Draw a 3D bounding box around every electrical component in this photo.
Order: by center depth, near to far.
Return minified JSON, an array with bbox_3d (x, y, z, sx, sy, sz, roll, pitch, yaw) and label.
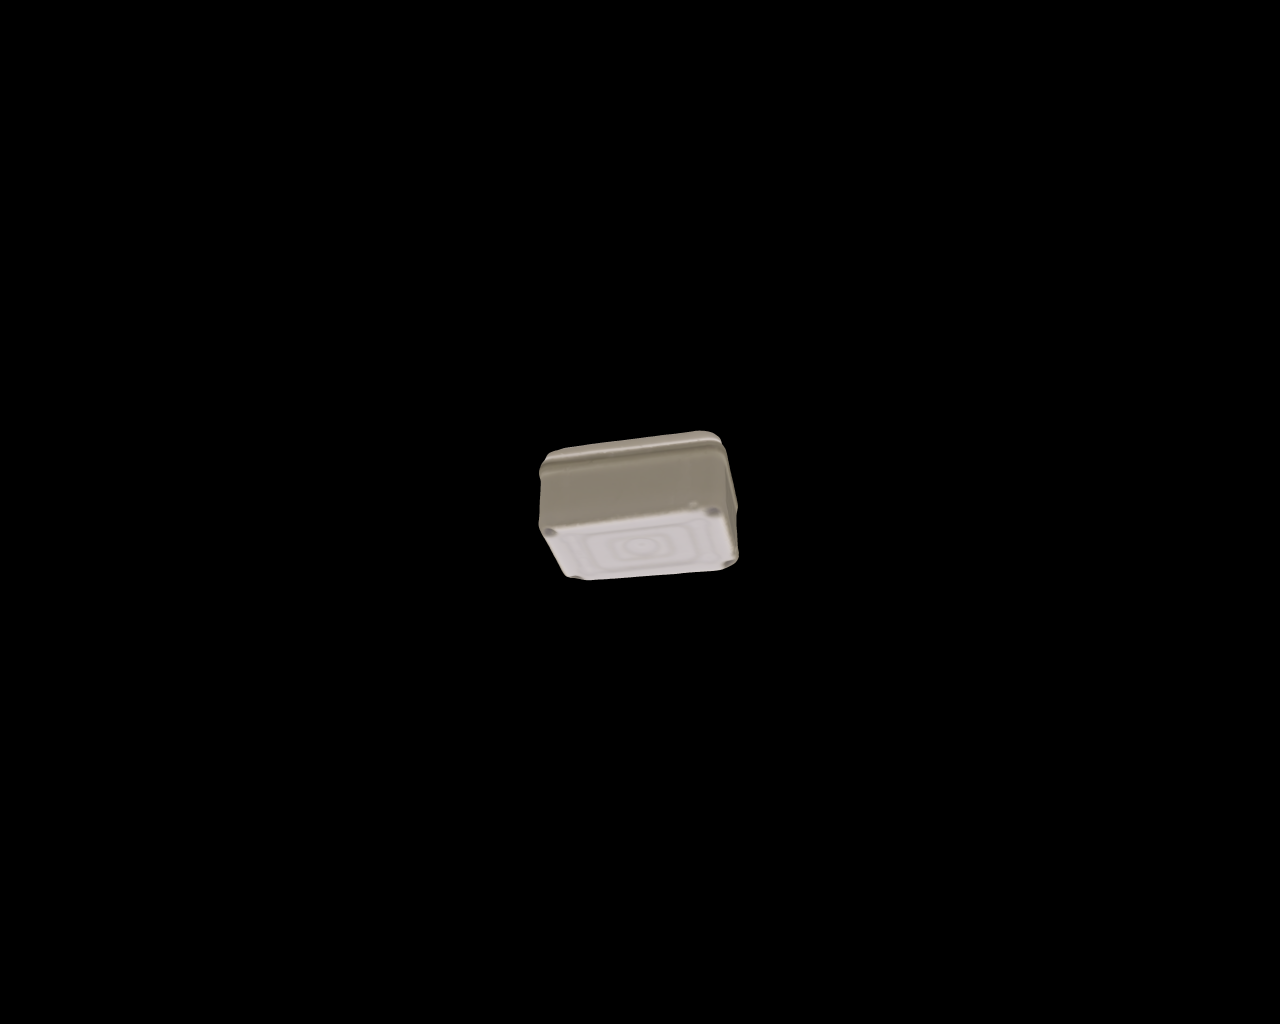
[{"bbox_3d":[0.001,-0.003,0.650,0.113,0.057,0.078,-6,-32,9],"label":"electrical component"}]
